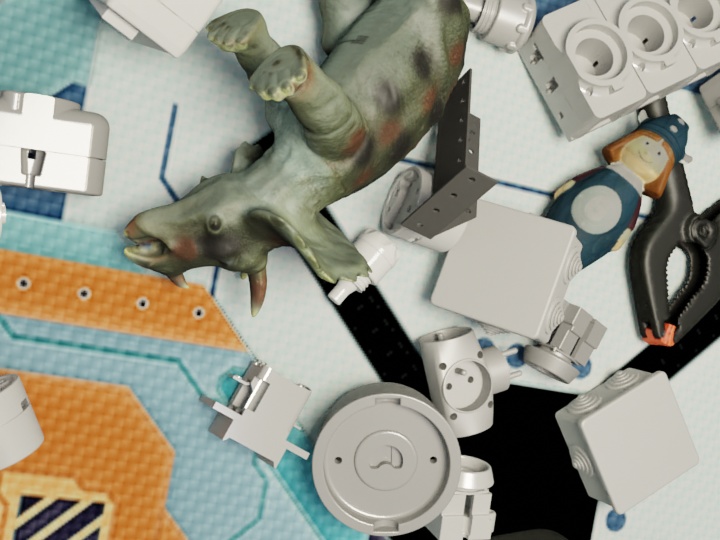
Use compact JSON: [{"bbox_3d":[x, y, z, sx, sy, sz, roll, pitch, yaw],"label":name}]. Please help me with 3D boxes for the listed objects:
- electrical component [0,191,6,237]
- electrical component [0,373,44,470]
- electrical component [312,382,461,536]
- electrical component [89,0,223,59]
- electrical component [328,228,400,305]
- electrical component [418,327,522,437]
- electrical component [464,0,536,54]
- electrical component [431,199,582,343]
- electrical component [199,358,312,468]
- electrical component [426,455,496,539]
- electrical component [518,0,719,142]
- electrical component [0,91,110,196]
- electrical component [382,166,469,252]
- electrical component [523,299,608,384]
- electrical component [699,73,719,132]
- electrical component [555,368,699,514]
[{"bbox_3d":[-0.266,-0.037,0.701,0.065,0.044,0.044,0,93,-25],"label":"electrical component"},{"bbox_3d":[-0.242,0.102,0.712,0.055,0.055,0.047,-26,105,-17],"label":"electrical component"},{"bbox_3d":[0.018,0.136,0.803,0.108,0.060,0.108,0,100,-2],"label":"electrical component"},{"bbox_3d":[-0.145,-0.185,0.713,0.062,0.096,0.061,35,92,-39],"label":"electrical component"},{"bbox_3d":[0.000,0.000,0.807,0.035,0.035,0.061,44,80,-17],"label":"electrical component"},{"bbox_3d":[0.091,0.082,0.840,0.079,0.044,0.077,-15,98,-19],"label":"electrical component"},{"bbox_3d":[0.101,-0.197,0.829,0.062,0.048,0.048,15,88,-14],"label":"electrical component"},{"bbox_3d":[0.114,0.002,0.820,0.048,0.100,0.099,30,80,-65],"label":"electrical component"},{"bbox_3d":[-0.071,0.103,0.782,0.081,0.042,0.063,33,80,-20],"label":"electrical component"},{"bbox_3d":[0.078,0.177,0.841,0.066,0.048,0.055,4,99,-21],"label":"electrical component"},{"bbox_3d":[0.216,-0.177,0.849,0.150,0.061,0.089,-26,84,-17],"label":"electrical component"},{"bbox_3d":[-0.217,-0.084,0.709,0.095,0.054,0.059,6,91,-21],"label":"electrical component"},{"bbox_3d":[0.051,-0.044,0.813,0.047,0.055,0.055,22,85,-24],"label":"electrical component"},{"bbox_3d":[0.162,0.058,0.863,0.066,0.048,0.055,34,82,-41],"label":"electrical component"},{"bbox_3d":[0.331,-0.150,0.892,0.096,0.062,0.061,-15,77,-34],"label":"electrical component"},{"bbox_3d":[0.219,0.138,0.889,0.100,0.048,0.099,-28,102,-17],"label":"electrical component"}]
